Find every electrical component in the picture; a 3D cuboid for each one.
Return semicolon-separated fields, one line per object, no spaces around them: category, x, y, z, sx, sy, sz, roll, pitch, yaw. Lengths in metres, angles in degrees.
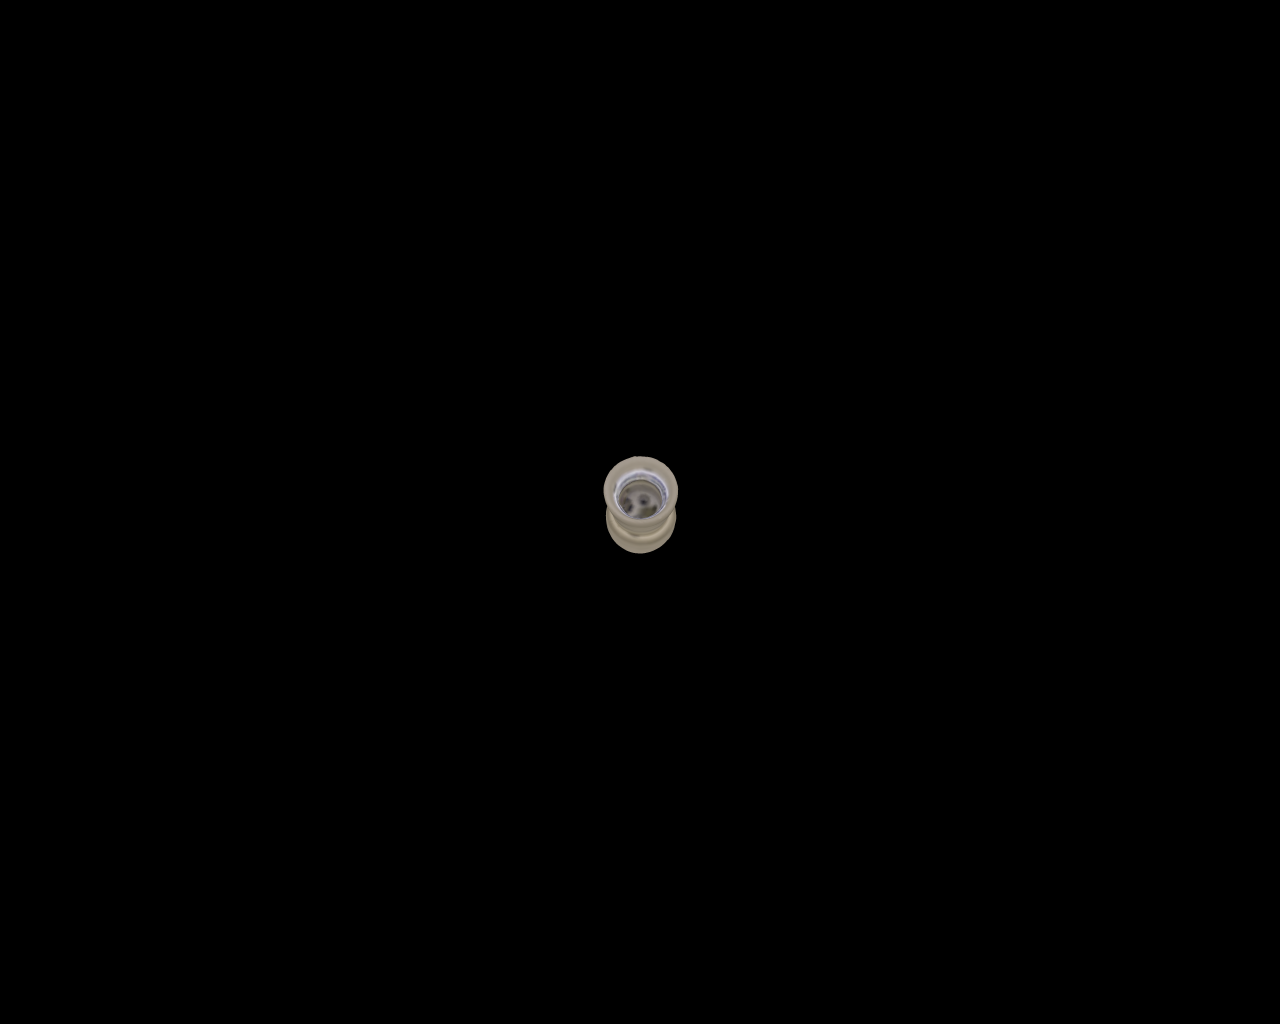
electrical component;0.001;-0.003;0.650;0.045;0.045;0.055;0;-24;0
